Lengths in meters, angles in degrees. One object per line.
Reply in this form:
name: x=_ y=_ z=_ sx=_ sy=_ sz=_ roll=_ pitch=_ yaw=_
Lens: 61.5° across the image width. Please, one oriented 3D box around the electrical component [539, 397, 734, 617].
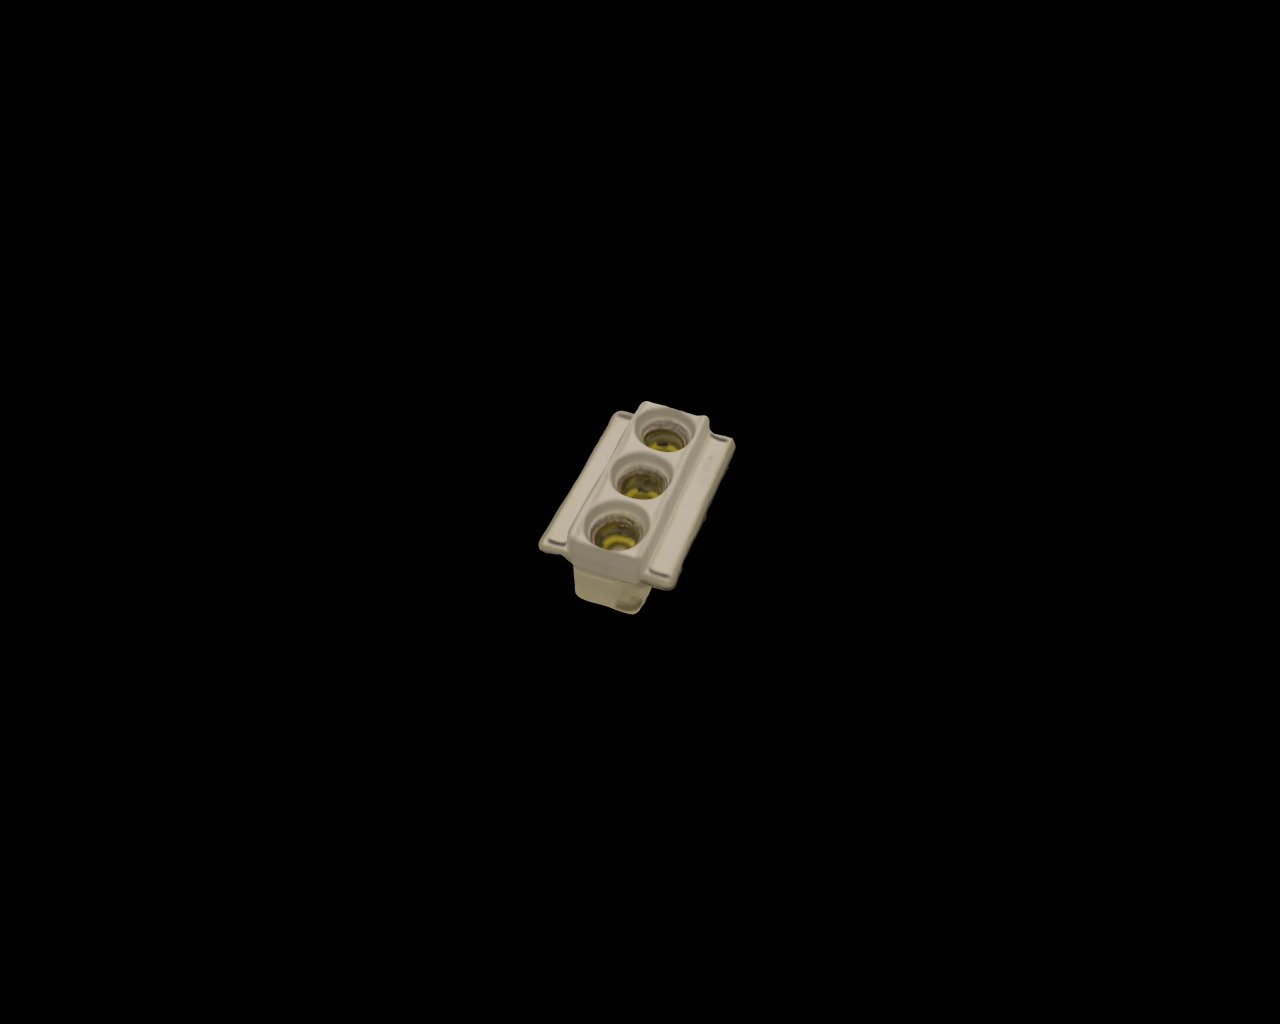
electrical component: x=0.001 y=-0.003 z=0.650 sx=0.079 sy=0.121 sz=0.063 roll=16 pitch=-39 yaw=13
